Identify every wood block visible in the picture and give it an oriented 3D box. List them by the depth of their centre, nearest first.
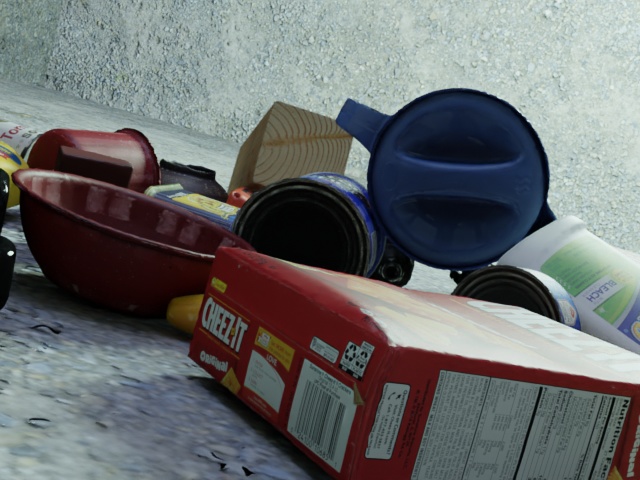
[{"bbox_3d":[-0.039,-0.074,1.167,0.090,0.090,0.206,17,-11,-11],"label":"wood block"}]

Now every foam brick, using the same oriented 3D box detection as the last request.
[{"bbox_3d":[-0.172,-0.025,0.780,0.053,0.078,0.051,13,9,-17],"label":"foam brick"}]

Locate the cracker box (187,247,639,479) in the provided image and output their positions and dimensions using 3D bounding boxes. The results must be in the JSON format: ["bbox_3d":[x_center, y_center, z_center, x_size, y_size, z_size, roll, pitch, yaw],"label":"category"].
[{"bbox_3d":[0.065,0.068,0.544,0.213,0.072,0.164,11,7,-33],"label":"cracker box"}]

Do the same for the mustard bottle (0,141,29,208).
[{"bbox_3d":[-0.284,-0.053,0.850,0.096,0.058,0.191,14,6,-1],"label":"mustard bottle"}]

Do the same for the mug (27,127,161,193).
[{"bbox_3d":[-0.206,-0.049,0.921,0.117,0.093,0.081,-20,-12,39],"label":"mug"}]

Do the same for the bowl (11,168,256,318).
[{"bbox_3d":[-0.124,0.007,0.677,0.162,0.055,0.162,20,7,-3],"label":"bowl"}]

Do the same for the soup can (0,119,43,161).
[{"bbox_3d":[-0.303,-0.079,0.990,0.102,0.068,0.068,18,7,15],"label":"soup can"}]

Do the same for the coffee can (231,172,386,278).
[{"bbox_3d":[-0.005,0.001,0.817,0.103,0.103,0.140,15,7,6],"label":"coffee can"}]

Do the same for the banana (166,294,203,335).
[{"bbox_3d":[-0.003,0.056,0.674,0.070,0.037,0.197,-5,-10,43],"label":"banana"}]

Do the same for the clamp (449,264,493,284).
[{"bbox_3d":[0.152,0.038,1.033,0.165,0.036,0.209,48,11,26],"label":"clamp"}]

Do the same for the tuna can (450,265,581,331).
[{"bbox_3d":[0.122,0.059,0.685,0.086,0.086,0.033,20,7,36],"label":"tuna can"}]

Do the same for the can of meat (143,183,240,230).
[{"bbox_3d":[-0.098,-0.007,0.880,0.084,0.057,0.102,18,8,8],"label":"can of meat"}]

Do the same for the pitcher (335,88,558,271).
[{"bbox_3d":[0.109,-0.061,0.884,0.145,0.149,0.242,-16,3,11],"label":"pitcher"}]

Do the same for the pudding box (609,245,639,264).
[{"bbox_3d":[0.227,0.029,0.838,0.090,0.039,0.113,19,15,32],"label":"pudding box"}]

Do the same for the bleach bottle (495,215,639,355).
[{"bbox_3d":[0.231,0.079,0.688,0.102,0.068,0.251,-26,47,-37],"label":"bleach bottle"}]

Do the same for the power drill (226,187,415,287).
[{"bbox_3d":[-0.001,0.002,1.024,0.187,0.057,0.184,17,3,0],"label":"power drill"}]
